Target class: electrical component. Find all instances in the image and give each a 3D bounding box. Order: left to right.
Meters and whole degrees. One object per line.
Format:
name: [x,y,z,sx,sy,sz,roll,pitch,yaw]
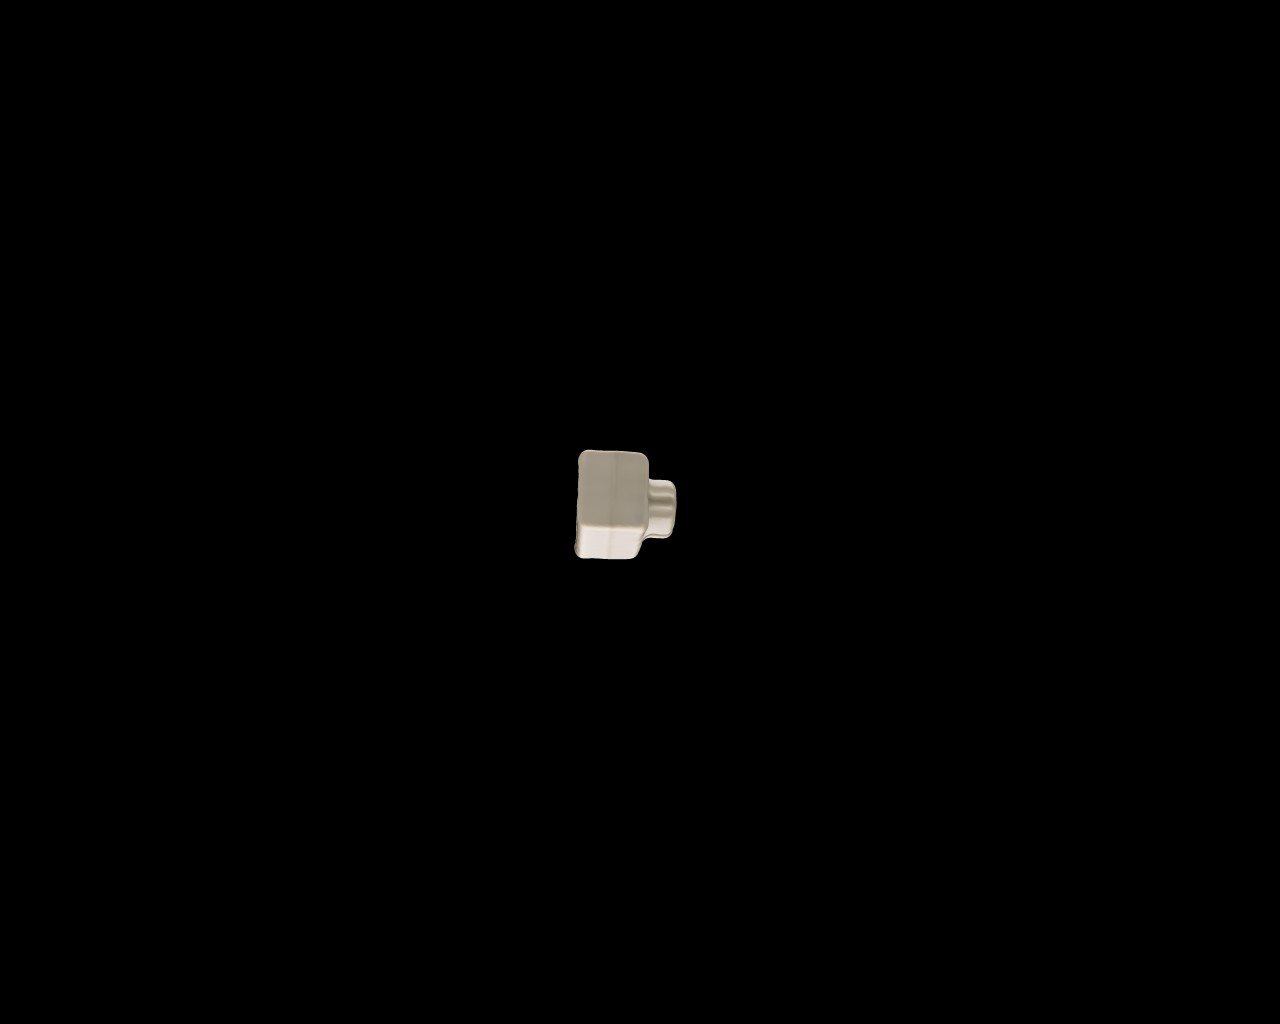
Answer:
electrical component: [0.001,-0.003,0.650,0.076,0.047,0.083,1,-15,-4]
